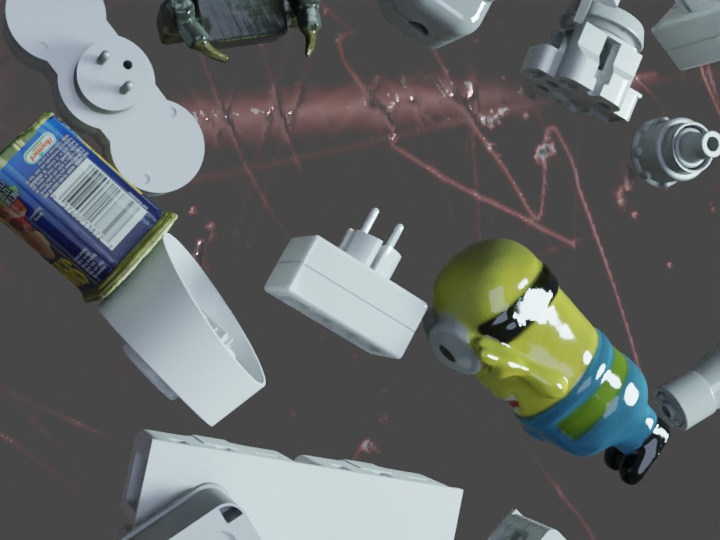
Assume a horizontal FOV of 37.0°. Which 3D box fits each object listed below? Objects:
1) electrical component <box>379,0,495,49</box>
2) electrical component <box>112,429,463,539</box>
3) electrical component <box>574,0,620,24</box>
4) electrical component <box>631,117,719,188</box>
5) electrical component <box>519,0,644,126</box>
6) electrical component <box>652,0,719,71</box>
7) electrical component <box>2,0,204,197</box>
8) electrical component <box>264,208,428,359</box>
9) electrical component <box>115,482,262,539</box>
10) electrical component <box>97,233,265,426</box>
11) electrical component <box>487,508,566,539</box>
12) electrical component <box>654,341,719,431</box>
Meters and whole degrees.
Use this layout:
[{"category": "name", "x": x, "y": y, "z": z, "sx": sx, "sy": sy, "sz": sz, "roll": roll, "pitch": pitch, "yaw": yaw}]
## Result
[{"category": "electrical component", "x": 0.060, "y": -0.190, "z": 0.664, "sx": 0.054, "sy": 0.059, "sz": 0.095, "roll": 31, "pitch": 79, "yaw": -18}, {"category": "electrical component", "x": -0.045, "y": 0.160, "z": 0.622, "sx": 0.186, "sy": 0.060, "sz": 0.105, "roll": 13, "pitch": 85, "yaw": -20}, {"category": "electrical component", "x": 0.150, "y": -0.220, "z": 0.669, "sx": 0.063, "sy": 0.078, "sz": 0.121, "roll": 23, "pitch": 45, "yaw": 6}, {"category": "electrical component", "x": 0.217, "y": -0.081, "z": 0.722, "sx": 0.048, "sy": 0.062, "sz": 0.048, "roll": 0, "pitch": 90, "yaw": -21}, {"category": "electrical component", "x": 0.150, "y": -0.137, "z": 0.700, "sx": 0.078, "sy": 0.058, "sz": 0.057, "roll": 25, "pitch": 84, "yaw": -19}, {"category": "electrical component", "x": 0.232, "y": -0.182, "z": 0.716, "sx": 0.047, "sy": 0.083, "sz": 0.075, "roll": -46, "pitch": 105, "yaw": -15}, {"category": "electrical component", "x": -0.136, "y": -0.102, "z": 0.581, "sx": 0.052, "sy": 0.074, "sz": 0.138, "roll": -40, "pitch": 103, "yaw": -16}, {"category": "electrical component", "x": 0.000, "y": 0.000, "z": 0.647, "sx": 0.083, "sy": 0.047, "sz": 0.075, "roll": 32, "pitch": 79, "yaw": -18}, {"category": "electrical component", "x": -0.097, "y": 0.168, "z": 0.538, "sx": 0.113, "sy": 0.057, "sz": 0.078, "roll": -32, "pitch": 101, "yaw": -18}, {"category": "electrical component", "x": -0.093, "y": 0.034, "z": 0.587, "sx": 0.064, "sy": 0.099, "sz": 0.099, "roll": -44, "pitch": 104, "yaw": -9}, {"category": "electrical component", "x": 0.139, "y": 0.260, "z": 0.693, "sx": 0.186, "sy": 0.060, "sz": 0.105, "roll": 47, "pitch": 75, "yaw": -15}, {"category": "electrical component", "x": 0.237, "y": 0.082, "z": 0.742, "sx": 0.065, "sy": 0.044, "sz": 0.044, "roll": -28, "pitch": 100, "yaw": -14}]
